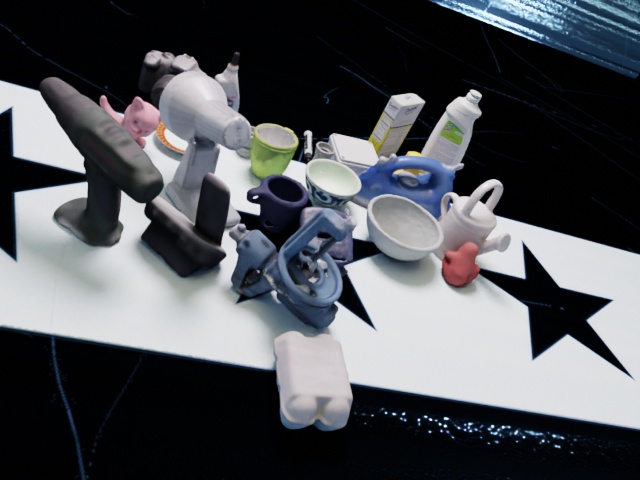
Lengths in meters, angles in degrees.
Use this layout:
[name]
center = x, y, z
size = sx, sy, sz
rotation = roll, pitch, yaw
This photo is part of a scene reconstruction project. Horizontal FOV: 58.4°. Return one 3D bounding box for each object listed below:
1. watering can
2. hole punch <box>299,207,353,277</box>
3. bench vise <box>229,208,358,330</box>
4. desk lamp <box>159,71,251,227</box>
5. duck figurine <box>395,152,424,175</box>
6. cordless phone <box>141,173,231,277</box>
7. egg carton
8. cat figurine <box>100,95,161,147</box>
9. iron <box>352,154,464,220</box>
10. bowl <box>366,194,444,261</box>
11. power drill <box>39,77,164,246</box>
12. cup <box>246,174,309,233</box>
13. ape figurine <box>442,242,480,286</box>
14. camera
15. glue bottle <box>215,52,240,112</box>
[watering can]
center = 0.321, -0.040, 1.187
size = 0.172, 0.194, 0.101
rotation = 38, 39, 15
[hole punch]
center = 0.010, 0.004, 1.041
size = 0.109, 0.091, 0.101
rotation = 9, 41, -21
[bench vise]
center = -0.043, 0.026, 0.879
size = 0.207, 0.219, 0.121
rotation = 19, 38, -9
[desk lamp]
center = -0.199, -0.161, 1.012
size = 0.118, 0.213, 0.202
rotation = -14, 53, -40
[duck figurine]
center = 0.208, -0.174, 1.365
size = 0.104, 0.086, 0.077
rotation = 22, 38, -6
[cordless phone]
center = -0.202, -0.049, 0.903
size = 0.147, 0.185, 0.094
rotation = 36, 39, 13
[egg carton]
center = -0.013, 0.200, 0.818
size = 0.107, 0.069, 0.150
rotation = 9, 41, -21
[cat figurine]
center = -0.357, -0.227, 1.076
size = 0.128, 0.117, 0.067
rotation = 23, 38, -4
[iron]
center = 0.187, -0.132, 1.260
size = 0.259, 0.141, 0.118
rotation = 8, 41, -22
[bowl]
center = 0.160, -0.012, 1.159
size = 0.168, 0.074, 0.167
rotation = 16, 39, -13
[power drill]
center = -0.343, -0.104, 0.867
size = 0.229, 0.208, 0.076
rotation = 34, 38, 10
[cup]
center = -0.088, -0.059, 1.054
size = 0.118, 0.095, 0.091
rotation = -3, 46, -33
[ape figurine]
center = 0.290, 0.043, 1.155
size = 0.077, 0.092, 0.076
rotation = 37, 39, 14
[camera]
center = -0.328, -0.346, 1.245
size = 0.143, 0.100, 0.137
rotation = 22, 38, -5
[glue bottle]
center = -0.202, -0.327, 1.236
size = 0.078, 0.173, 0.037
rotation = -12, 51, -39
